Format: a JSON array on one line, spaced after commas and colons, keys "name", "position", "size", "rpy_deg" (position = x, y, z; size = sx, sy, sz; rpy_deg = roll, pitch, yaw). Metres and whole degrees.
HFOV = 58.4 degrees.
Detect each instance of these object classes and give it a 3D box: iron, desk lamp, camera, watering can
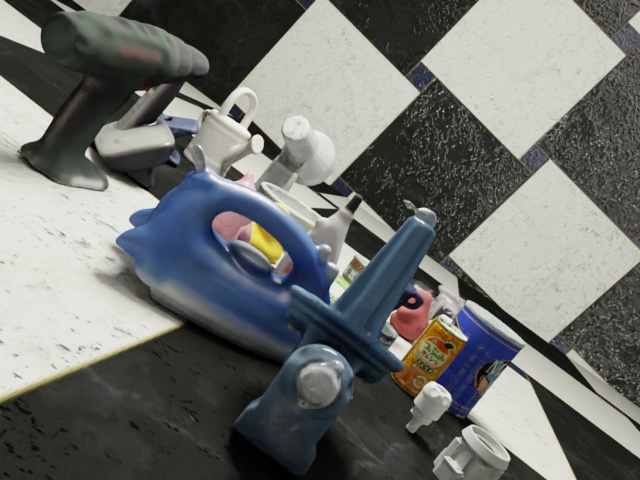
[{"name": "iron", "position": [-0.067, 0.023, 0.592], "size": [0.259, 0.141, 0.118], "rpy_deg": [33, 10, -18]}, {"name": "desk lamp", "position": [-0.070, -0.150, 1.190], "size": [0.117, 0.213, 0.204], "rpy_deg": [39, 10, 17]}, {"name": "camera", "position": [0.245, 0.139, 1.232], "size": [0.136, 0.100, 0.144], "rpy_deg": [40, 10, 23]}, {"name": "watering can", "position": [-0.191, -0.231, 1.218], "size": [0.173, 0.194, 0.101], "rpy_deg": [37, 10, 5]}]

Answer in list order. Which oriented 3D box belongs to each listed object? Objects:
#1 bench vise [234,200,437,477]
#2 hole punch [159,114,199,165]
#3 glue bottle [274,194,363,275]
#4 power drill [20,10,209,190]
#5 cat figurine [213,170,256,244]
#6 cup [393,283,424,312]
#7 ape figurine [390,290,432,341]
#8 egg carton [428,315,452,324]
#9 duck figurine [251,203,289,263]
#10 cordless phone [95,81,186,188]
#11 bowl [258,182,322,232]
[{"name": "bench vise", "position": [0.037, 0.074, 0.468], "size": [0.122, 0.219, 0.207], "rpy_deg": [33, 10, -14]}, {"name": "hole punch", "position": [-0.287, -0.205, 1.072], "size": [0.101, 0.091, 0.108], "rpy_deg": [31, 10, -24]}, {"name": "glue bottle", "position": [0.008, 0.003, 0.850], "size": [0.078, 0.173, 0.037], "rpy_deg": [36, 9, -1]}, {"name": "power drill", "position": [-0.245, -0.165, 0.675], "size": [0.075, 0.208, 0.230], "rpy_deg": [38, 10, 15]}, {"name": "cat figurine", "position": [-0.115, -0.041, 0.802], "size": [0.067, 0.117, 0.128], "rpy_deg": [37, 10, 9]}, {"name": "cup", "position": [0.105, 0.101, 0.951], "size": [0.118, 0.095, 0.091], "rpy_deg": [33, 10, -16]}, {"name": "ape figurine", "position": [0.170, 0.131, 1.041], "size": [0.078, 0.092, 0.076], "rpy_deg": [27, 13, -43]}, {"name": "egg carton", "position": [0.244, 0.198, 1.042], "size": [0.107, 0.069, 0.150], "rpy_deg": [35, 10, -3]}, {"name": "duck figurine", "position": [-0.087, -0.023, 0.905], "size": [0.105, 0.086, 0.077], "rpy_deg": [31, 11, -29]}, {"name": "cordless phone", "position": [-0.244, -0.183, 0.836], "size": [0.094, 0.185, 0.147], "rpy_deg": [28, 12, -37]}, {"name": "bowl", "position": [-0.061, -0.035, 1.089], "size": [0.167, 0.074, 0.167], "rpy_deg": [35, 10, -6]}]
